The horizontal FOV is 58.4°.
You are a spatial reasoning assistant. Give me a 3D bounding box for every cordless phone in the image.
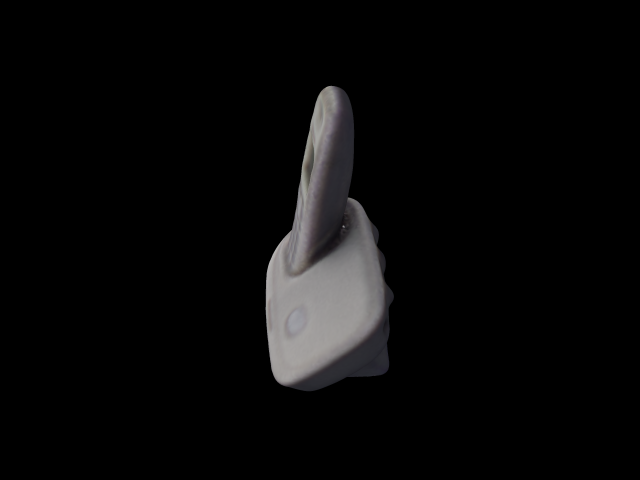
[{"bbox_3d":[0.004,0.001,0.400,0.094,0.185,0.147,-6,43,-6],"label":"cordless phone"}]
